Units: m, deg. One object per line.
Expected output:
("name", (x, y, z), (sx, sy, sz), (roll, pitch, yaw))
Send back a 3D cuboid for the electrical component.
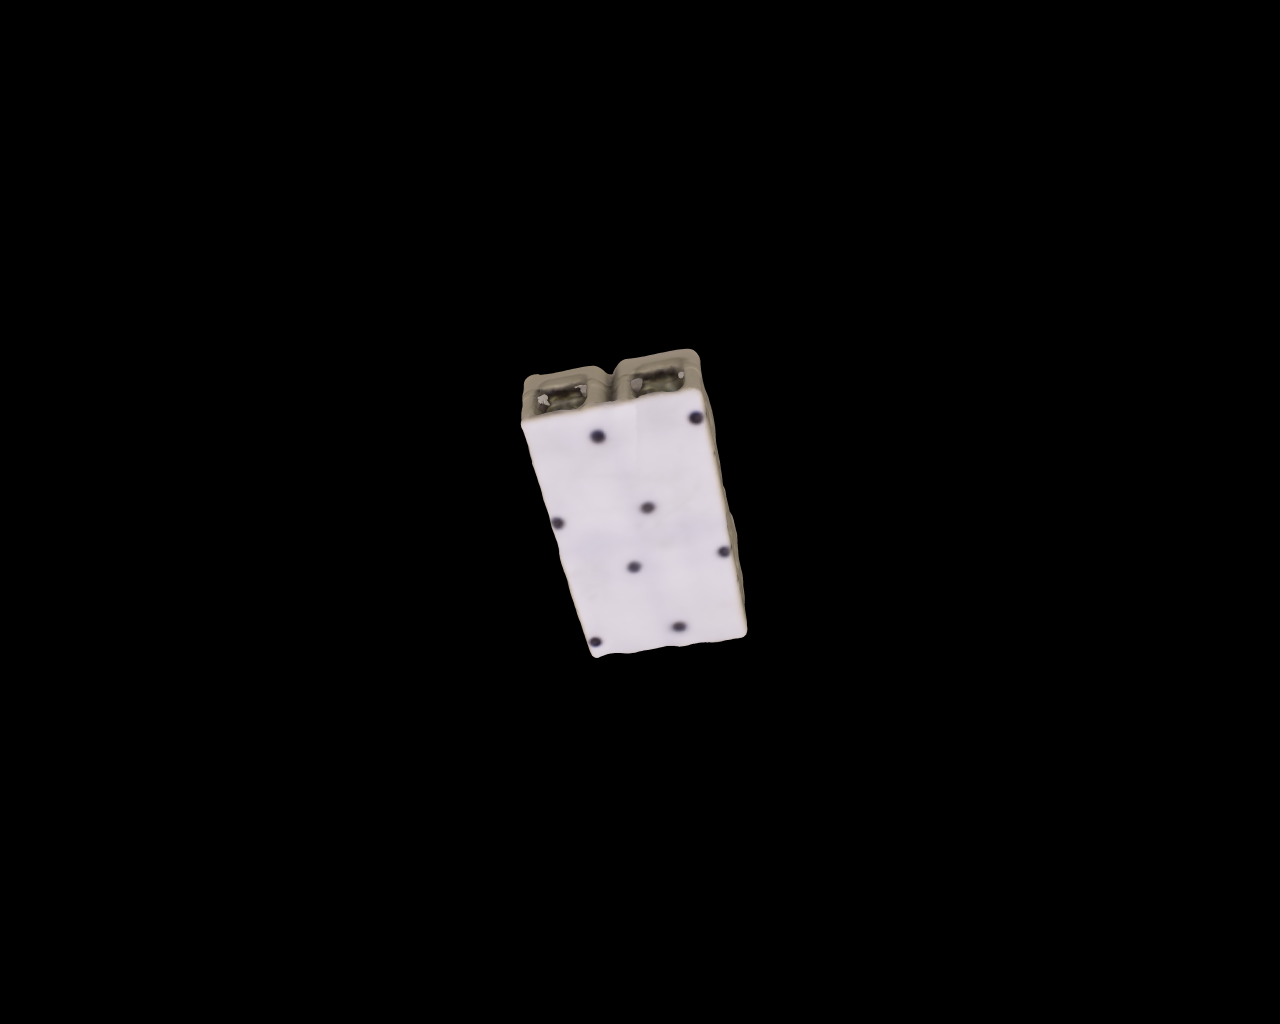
("electrical component", (0.001, -0.003, 0.650), (0.105, 0.186, 0.060), (-9, 36, 7))
